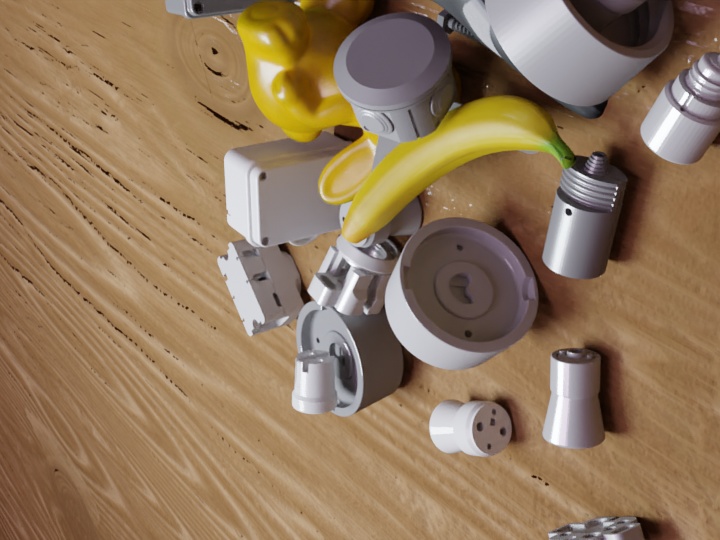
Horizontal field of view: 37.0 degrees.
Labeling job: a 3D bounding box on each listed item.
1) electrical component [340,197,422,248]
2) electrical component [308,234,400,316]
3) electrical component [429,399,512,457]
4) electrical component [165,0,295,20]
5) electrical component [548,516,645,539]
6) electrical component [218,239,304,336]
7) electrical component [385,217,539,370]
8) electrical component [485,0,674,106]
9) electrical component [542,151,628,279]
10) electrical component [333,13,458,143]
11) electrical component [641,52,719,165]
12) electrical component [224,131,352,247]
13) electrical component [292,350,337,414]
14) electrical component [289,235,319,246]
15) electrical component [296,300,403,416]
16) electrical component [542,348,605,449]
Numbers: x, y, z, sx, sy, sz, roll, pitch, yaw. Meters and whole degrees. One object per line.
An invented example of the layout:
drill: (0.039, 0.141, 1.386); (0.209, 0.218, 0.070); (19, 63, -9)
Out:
electrical component: (0.017, -0.045, 0.895); (0.045, 0.055, 0.045); (30, 128, 48)
electrical component: (0.000, 0.000, 0.927); (0.058, 0.078, 0.057); (47, 124, 36)
electrical component: (0.090, 0.128, 0.872); (0.055, 0.045, 0.045); (-9, 97, 58)
electrical component: (-0.118, -0.282, 0.944); (0.056, 0.109, 0.108); (27, 126, 53)
electrical component: (0.174, 0.212, 0.769); (0.078, 0.058, 0.057); (-22, 83, 58)
electrical component: (-0.098, 0.013, 1.100); (0.050, 0.056, 0.089); (-44, 67, 55)
electrical component: (0.071, 0.022, 0.799); (0.108, 0.108, 0.060); (63, 153, 17)
electrical component: (0.133, -0.156, 0.619); (0.060, 0.108, 0.108); (-34, 75, 51)
electrical component: (0.148, -0.039, 0.704); (0.043, 0.043, 0.081); (40, 135, 42)
electrical component: (0.026, -0.131, 0.732); (0.080, 0.080, 0.051); (50, 173, 33)
electrical component: (0.192, -0.096, 0.613); (0.040, 0.040, 0.078); (55, 144, 27)
electrical component: (-0.056, -0.071, 0.942); (0.057, 0.113, 0.078); (34, 131, 50)
electrical component: (-0.040, 0.098, 0.947); (0.040, 0.040, 0.046); (23, 118, 51)
electrical component: (-0.065, -0.056, 1.027); (0.055, 0.045, 0.045); (46, 139, 38)
electrical component: (-0.004, 0.072, 0.977); (0.108, 0.060, 0.108); (31, 129, 48)
electrical component: (0.152, 0.088, 0.762); (0.044, 0.044, 0.065); (19, 115, 53)
